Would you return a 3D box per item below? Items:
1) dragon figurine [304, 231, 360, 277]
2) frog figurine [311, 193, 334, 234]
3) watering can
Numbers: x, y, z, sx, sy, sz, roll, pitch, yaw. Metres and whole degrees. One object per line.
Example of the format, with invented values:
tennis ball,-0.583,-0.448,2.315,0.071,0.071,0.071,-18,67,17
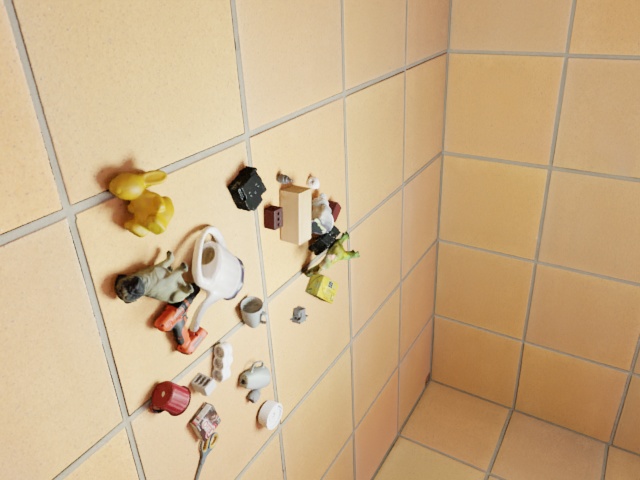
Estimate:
dragon figurine,0.032,0.076,2.201,0.244,0.122,0.408,-30,180,-10
frog figurine,0.006,-0.107,2.130,0.134,0.122,0.163,119,-5,-56
watering can,-0.327,0.130,1.592,0.221,0.103,0.355,45,40,-56
